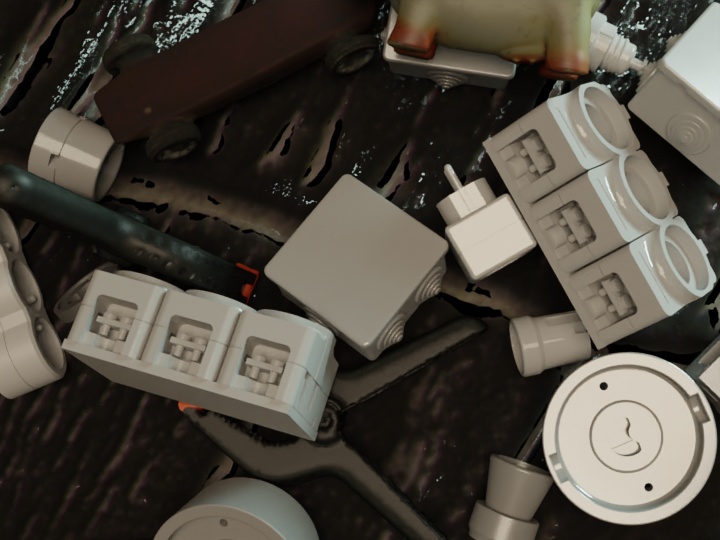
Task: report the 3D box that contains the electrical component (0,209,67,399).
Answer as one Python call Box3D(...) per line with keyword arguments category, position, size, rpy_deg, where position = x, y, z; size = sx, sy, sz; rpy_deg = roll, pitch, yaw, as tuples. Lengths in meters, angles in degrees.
Box3D(category="electrical component", position=(-0.264, 0.025, 0.744), size=(0.074, 0.052, 0.138), rpy_deg=(-23, 86, 3))

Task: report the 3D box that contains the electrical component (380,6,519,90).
Box3D(category="electrical component", position=(0.066, -0.174, 0.732), size=(0.100, 0.048, 0.099), rpy_deg=(9, 88, 4))

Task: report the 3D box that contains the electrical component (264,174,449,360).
Box3D(category="electrical component", position=(0.000, 0.000, 0.714), size=(0.100, 0.048, 0.099), rpy_deg=(36, 78, 18))

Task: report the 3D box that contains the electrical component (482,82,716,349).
Box3D(category="electrical component", position=(0.159, -0.039, 0.689), size=(0.062, 0.089, 0.150), rpy_deg=(-32, 84, 39))

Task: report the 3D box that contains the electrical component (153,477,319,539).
Box3D(category="electrical component", position=(-0.078, 0.190, 0.713), size=(0.108, 0.060, 0.108), rpy_deg=(4, 107, 14))

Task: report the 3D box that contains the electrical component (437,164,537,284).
Box3D(category="electrical component", position=(0.076, -0.036, 0.716), size=(0.047, 0.066, 0.076), rpy_deg=(-30, 85, 2))

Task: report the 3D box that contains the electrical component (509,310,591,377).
Box3D(category="electrical component", position=(0.127, 0.048, 0.721), size=(0.046, 0.040, 0.040), rpy_deg=(-11, 86, -2))

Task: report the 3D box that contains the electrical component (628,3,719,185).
Box3D(category="electrical component", position=(0.234, -0.113, 0.699), size=(0.100, 0.048, 0.100), rpy_deg=(42, 54, 5))

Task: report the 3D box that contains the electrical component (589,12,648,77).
Box3D(category="electrical component", position=(0.157, -0.153, 0.729), size=(0.078, 0.040, 0.040), rpy_deg=(27, 89, 5))

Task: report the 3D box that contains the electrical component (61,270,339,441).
Box3D(category="electrical component", position=(-0.096, 0.051, 0.687), size=(0.150, 0.089, 0.061), rpy_deg=(14, 73, 13))

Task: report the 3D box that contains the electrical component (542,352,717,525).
Box3D(category="electrical component", position=(0.171, 0.107, 0.704), size=(0.108, 0.060, 0.108), rpy_deg=(0, 87, 4))

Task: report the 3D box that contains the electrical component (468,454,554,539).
Box3D(category="electrical component", position=(0.100, 0.155, 0.714), size=(0.045, 0.045, 0.055), rpy_deg=(18, 89, 5))

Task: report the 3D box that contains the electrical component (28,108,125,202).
Box3D(category="electrical component", position=(-0.195, -0.078, 0.744), size=(0.047, 0.055, 0.055), rpy_deg=(22, 89, 1))

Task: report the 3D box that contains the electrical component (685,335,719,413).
Box3D(category="electrical component", position=(0.317, 0.096, 0.694), size=(0.186, 0.060, 0.105), rpy_deg=(45, 91, 5))
